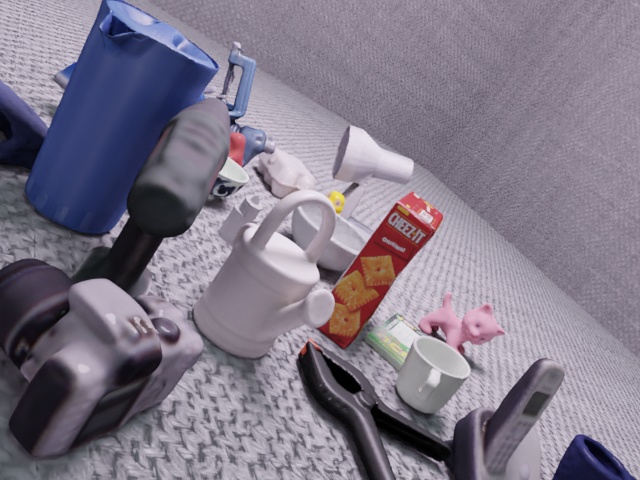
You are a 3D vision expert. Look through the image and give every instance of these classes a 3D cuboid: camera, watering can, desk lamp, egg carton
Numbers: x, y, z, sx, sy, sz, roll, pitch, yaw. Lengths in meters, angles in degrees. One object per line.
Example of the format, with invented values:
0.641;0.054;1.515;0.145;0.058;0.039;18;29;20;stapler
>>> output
-0.179;0.069;0.443;0.136;0.100;0.143;40;18;15;camera
-0.045;0.034;0.633;0.172;0.194;0.101;42;18;21;watering can
0.096;-0.122;1.279;0.204;0.213;0.118;31;18;-15;desk lamp
-0.076;-0.143;1.252;0.108;0.069;0.150;21;22;-39;egg carton

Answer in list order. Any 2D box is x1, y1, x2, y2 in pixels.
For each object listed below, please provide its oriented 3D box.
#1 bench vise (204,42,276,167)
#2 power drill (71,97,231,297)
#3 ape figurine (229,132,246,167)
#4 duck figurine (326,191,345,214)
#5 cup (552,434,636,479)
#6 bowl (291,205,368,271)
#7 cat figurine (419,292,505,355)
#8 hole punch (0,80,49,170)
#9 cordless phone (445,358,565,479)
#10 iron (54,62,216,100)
-0.168;-0.264;1.142;0.208;0.219;0.121;26;19;-27;bench vise
-0.161;-0.036;0.573;0.076;0.208;0.229;30;18;-18;power drill
-0.173;-0.164;1.085;0.076;0.092;0.078;33;17;-7;ape figurine
0.021;-0.062;1.196;0.077;0.086;0.105;41;18;18;duck figurine
0.372;0.339;0.790;0.118;0.095;0.091;32;17;-12;cup
0.009;0.004;1.019;0.168;0.074;0.167;32;17;-11;bowl
0.265;0.151;1.043;0.127;0.117;0.067;42;18;20;cat figurine
-0.367;-0.147;0.674;0.108;0.091;0.101;44;19;25;hole punch
0.249;0.228;0.694;0.148;0.185;0.094;21;22;-40;cordless phone
-0.319;-0.273;1.014;0.259;0.141;0.118;30;18;-18;iron
